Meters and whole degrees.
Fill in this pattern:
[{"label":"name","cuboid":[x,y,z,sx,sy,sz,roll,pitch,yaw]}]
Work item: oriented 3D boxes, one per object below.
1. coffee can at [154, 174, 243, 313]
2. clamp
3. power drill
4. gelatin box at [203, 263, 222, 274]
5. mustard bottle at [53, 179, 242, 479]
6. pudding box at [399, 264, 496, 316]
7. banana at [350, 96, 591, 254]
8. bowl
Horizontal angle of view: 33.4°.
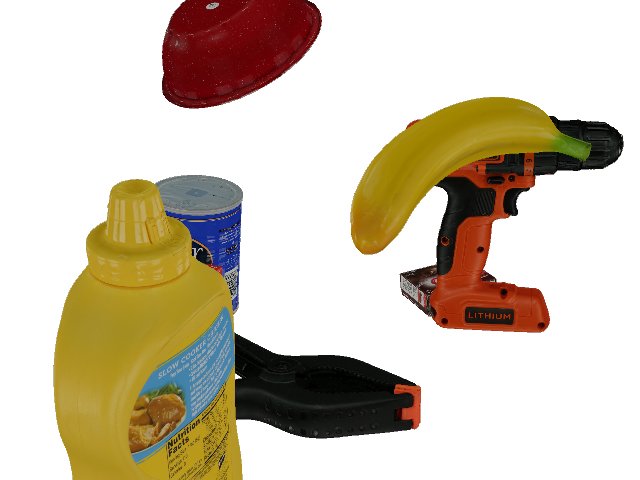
[{"label":"coffee can","cuboid":[-0.140,0.010,1.197,0.103,0.140,0.103,3,24,-2]},{"label":"clamp","cuboid":[-0.030,0.102,0.770,0.210,0.036,0.164,3,19,11]},{"label":"power drill","cuboid":[0.164,-0.016,0.927,0.184,0.188,0.057,2,13,11]},{"label":"gelatin box","cuboid":[-0.143,0.039,0.952,0.089,0.030,0.073,10,20,18]},{"label":"mustard bottle","cuboid":[-0.071,0.064,0.451,0.058,0.192,0.096,14,31,24]},{"label":"pudding box","cuboid":[0.183,0.066,1.534,0.113,0.039,0.090,-15,23,-18]},{"label":"banana","cuboid":[0.080,-0.049,0.642,0.197,0.037,0.070,-24,47,-32]},{"label":"bowl","cuboid":[-0.083,-0.190,0.958,0.162,0.162,0.055,0,-44,34]}]
